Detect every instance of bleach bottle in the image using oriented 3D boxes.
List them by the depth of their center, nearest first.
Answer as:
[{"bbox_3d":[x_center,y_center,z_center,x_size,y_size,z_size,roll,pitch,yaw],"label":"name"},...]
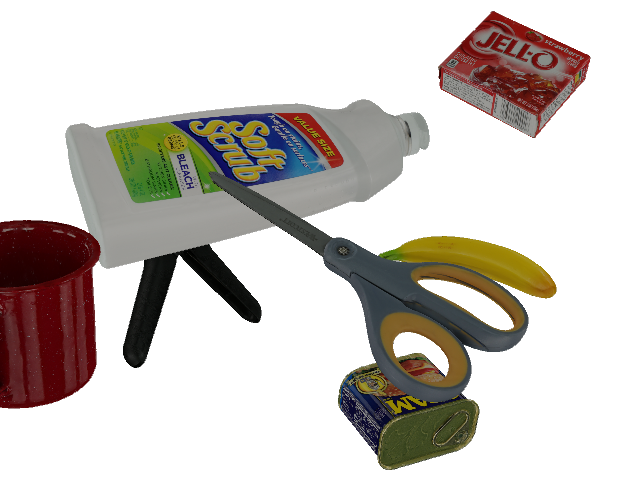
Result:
[{"bbox_3d":[-0.045,-0.057,0.758,0.250,0.102,0.068,-15,-30,-16],"label":"bleach bottle"}]

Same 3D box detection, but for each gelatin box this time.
[{"bbox_3d":[0.145,-0.127,0.806,0.089,0.073,0.030,32,-27,23],"label":"gelatin box"}]

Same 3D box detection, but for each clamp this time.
[{"bbox_3d":[-0.130,0.005,1.020,0.036,0.210,0.164,-7,0,44],"label":"clamp"}]

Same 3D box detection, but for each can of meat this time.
[{"bbox_3d":[0.077,0.151,0.965,0.101,0.057,0.084,-10,32,-25],"label":"can of meat"}]

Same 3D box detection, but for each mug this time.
[{"bbox_3d":[-0.174,0.048,0.609,0.093,0.081,0.117,4,25,4],"label":"mug"}]

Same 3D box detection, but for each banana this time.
[{"bbox_3d":[0.164,0.027,1.135,0.198,0.037,0.069,9,37,30],"label":"banana"}]

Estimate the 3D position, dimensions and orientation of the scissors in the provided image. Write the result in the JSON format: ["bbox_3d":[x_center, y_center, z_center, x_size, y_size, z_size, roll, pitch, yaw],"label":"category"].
[{"bbox_3d":[0.012,0.025,0.581,0.202,0.096,0.016,20,-40,10],"label":"scissors"}]
